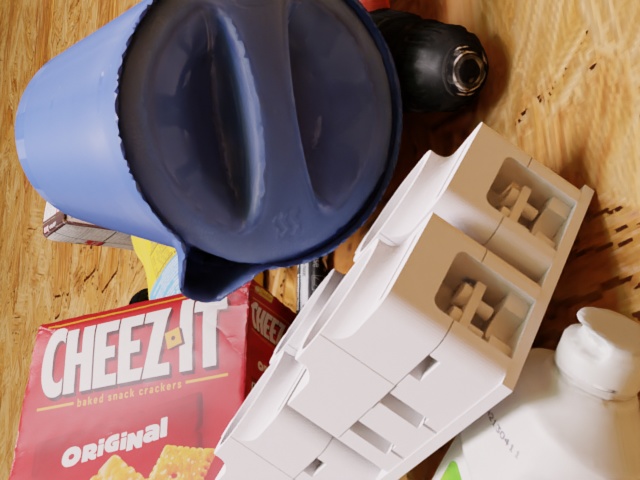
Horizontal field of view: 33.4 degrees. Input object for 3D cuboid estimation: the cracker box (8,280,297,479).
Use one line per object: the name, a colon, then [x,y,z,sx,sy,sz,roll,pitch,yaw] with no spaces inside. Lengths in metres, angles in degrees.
cracker box: [-0.100,0.141,0.614,0.164,0.072,0.213,-13,56,24]

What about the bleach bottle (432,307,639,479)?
bleach bottle: [0.064,0.142,0.399,0.103,0.068,0.251,57,134,54]

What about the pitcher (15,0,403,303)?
pitcher: [-0.072,-0.069,0.544,0.243,0.149,0.145,6,126,61]

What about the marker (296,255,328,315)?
marker: [-0.004,0.001,0.635,0.020,0.020,0.121,157,116,-64]

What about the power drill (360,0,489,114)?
power drill: [0.012,-0.155,0.524,0.185,0.057,0.188,21,123,59]

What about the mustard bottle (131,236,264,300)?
mustard bottle: [-0.084,0.022,0.758,0.096,0.058,0.192,-46,40,21]

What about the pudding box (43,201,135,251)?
pudding box: [-0.168,-0.017,0.897,0.090,0.113,0.039,162,113,-64]
